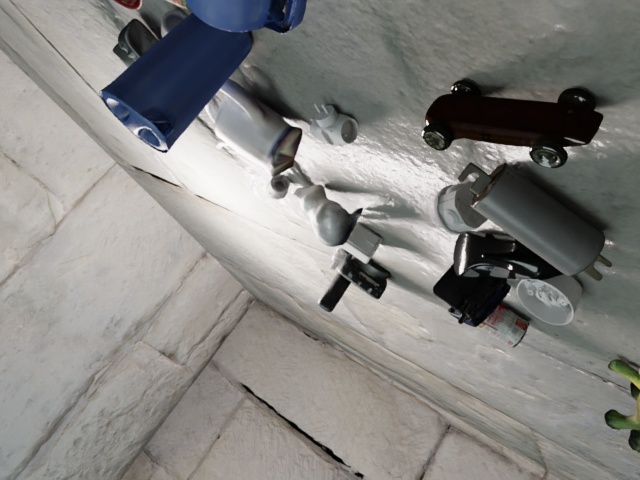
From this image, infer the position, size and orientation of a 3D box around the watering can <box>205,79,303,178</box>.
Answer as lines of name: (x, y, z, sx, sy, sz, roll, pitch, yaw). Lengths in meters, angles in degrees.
watering can: (-0.146, -0.218, 1.073, 0.224, 0.105, 0.344, 36, 167, 2)

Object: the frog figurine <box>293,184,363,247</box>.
frog figurine: (0.004, -0.059, 1.178, 0.159, 0.122, 0.137, 25, -178, -1)

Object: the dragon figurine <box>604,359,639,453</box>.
dragon figurine: (0.667, 0.322, 0.905, 0.407, 0.124, 0.241, 39, 155, -17)
